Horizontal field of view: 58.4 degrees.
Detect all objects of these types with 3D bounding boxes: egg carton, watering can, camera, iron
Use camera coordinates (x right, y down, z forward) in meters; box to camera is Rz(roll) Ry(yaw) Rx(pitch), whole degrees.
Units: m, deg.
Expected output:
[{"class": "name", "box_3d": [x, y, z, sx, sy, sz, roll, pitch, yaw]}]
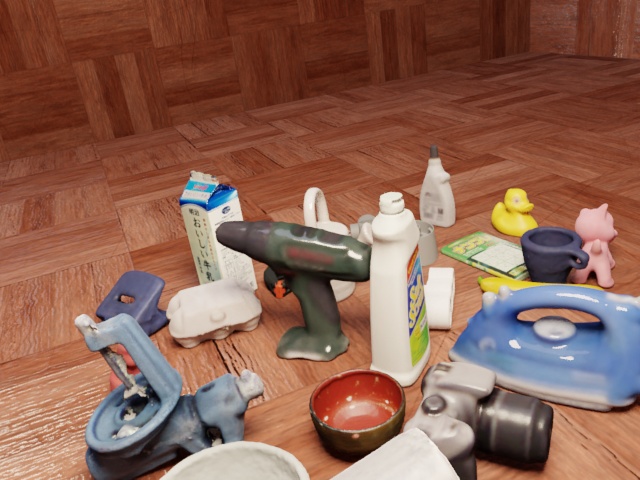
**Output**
[{"class": "egg carton", "box_3d": [-0.174, 0.118, 0.938, 0.150, 0.069, 0.107, -15, 25, -15]}, {"class": "watering can", "box_3d": [0.009, 0.003, 0.983, 0.173, 0.194, 0.101, -10, 24, -3]}, {"class": "camera", "box_3d": [0.174, 0.197, 0.617, 0.136, 0.101, 0.143, 6, 28, 28]}, {"class": "iron", "box_3d": [0.286, 0.113, 0.719, 0.257, 0.142, 0.119, 4, 27, 25]}]

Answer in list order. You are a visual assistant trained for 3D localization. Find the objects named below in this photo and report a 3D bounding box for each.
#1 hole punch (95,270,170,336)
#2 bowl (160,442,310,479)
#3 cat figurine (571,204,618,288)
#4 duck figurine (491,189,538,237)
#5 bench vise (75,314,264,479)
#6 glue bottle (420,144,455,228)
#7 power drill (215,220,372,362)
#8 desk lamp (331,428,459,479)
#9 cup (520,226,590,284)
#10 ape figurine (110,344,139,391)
[{"class": "hole punch", "box_3d": [-0.316, 0.112, 0.968, 0.108, 0.091, 0.101, 7, 29, 31]}, {"class": "bowl", "box_3d": [-0.085, 0.279, 0.548, 0.167, 0.075, 0.167, -7, 24, 3]}, {"class": "cat figurine", "box_3d": [0.455, -0.001, 0.946, 0.067, 0.118, 0.128, 4, 27, 24]}, {"class": "duck figurine", "box_3d": [0.387, -0.062, 1.141, 0.078, 0.086, 0.104, -17, 26, -18]}, {"class": "bench vise", "box_3d": [-0.180, 0.163, 0.656, 0.208, 0.220, 0.121, -19, 27, -23]}, {"class": "glue bottle", "box_3d": [0.242, -0.114, 1.194, 0.037, 0.173, 0.077, -28, 31, -36]}, {"class": "power drill", "box_3d": [-0.031, 0.069, 0.832, 0.229, 0.209, 0.076, -1, 25, 16]}, {"class": "desk lamp", "box_3d": [0.032, 0.247, 0.413, 0.204, 0.214, 0.117, -18, 26, -20]}, {"class": "cup", "box_3d": [0.375, 0.041, 0.907, 0.092, 0.095, 0.117, -18, 26, -21]}, {"class": "ape figurine", "box_3d": [-0.263, 0.176, 0.809, 0.078, 0.092, 0.076, -19, 26, -23]}]
